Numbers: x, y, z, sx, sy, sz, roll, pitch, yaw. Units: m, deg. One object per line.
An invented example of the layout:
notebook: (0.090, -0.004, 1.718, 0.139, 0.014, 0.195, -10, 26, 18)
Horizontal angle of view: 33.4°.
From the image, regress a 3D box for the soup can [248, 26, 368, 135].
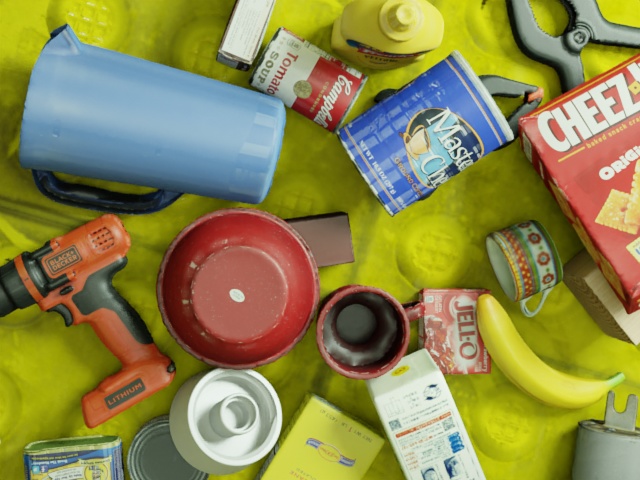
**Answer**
soup can: (-0.012, -0.160, 1.070, 0.102, 0.068, 0.068, 30, 90, -5)

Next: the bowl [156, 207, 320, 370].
bowl: (-0.078, 0.049, 1.025, 0.162, 0.055, 0.162, 0, 93, -5)

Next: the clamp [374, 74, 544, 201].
clamp: (0.150, -0.112, 1.101, 0.171, 0.039, 0.120, -12, 101, 3)

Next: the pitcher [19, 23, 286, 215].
pitcher: (-0.164, -0.101, 1.040, 0.242, 0.149, 0.145, 12, 77, -8)

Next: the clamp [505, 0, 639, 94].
clamp: (0.261, -0.197, 1.106, 0.210, 0.036, 0.164, 36, 91, -7)

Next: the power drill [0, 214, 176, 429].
power drill: (-0.244, 0.090, 1.069, 0.184, 0.057, 0.187, -29, 95, -3)

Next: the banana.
banana: (0.227, 0.128, 1.109, 0.197, 0.037, 0.069, 30, 80, -21)

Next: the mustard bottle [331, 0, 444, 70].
mustard bottle: (0.066, -0.200, 1.012, 0.096, 0.191, 0.058, 9, 92, -5)

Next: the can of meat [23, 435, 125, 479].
can of meat: (-0.247, 0.245, 1.078, 0.102, 0.057, 0.084, -5, 91, -5)

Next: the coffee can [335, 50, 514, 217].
coffee can: (0.100, -0.102, 1.035, 0.140, 0.103, 0.103, -33, 95, 8)

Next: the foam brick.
foam brick: (-0.007, 0.001, 1.086, 0.078, 0.053, 0.051, -8, 94, -5)

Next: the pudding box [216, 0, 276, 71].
pudding box: (-0.067, -0.227, 1.051, 0.039, 0.090, 0.113, 18, 92, -7)

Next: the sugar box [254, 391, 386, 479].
sugar box: (-0.017, 0.255, 1.102, 0.093, 0.048, 0.176, 31, 89, -6)

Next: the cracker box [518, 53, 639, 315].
cracker box: (0.313, -0.061, 1.027, 0.164, 0.072, 0.214, -28, 68, 2)

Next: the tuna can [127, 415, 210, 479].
tuna can: (-0.153, 0.223, 1.095, 0.086, 0.034, 0.086, 0, 93, -5)

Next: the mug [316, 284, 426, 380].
mug: (0.050, 0.084, 1.080, 0.117, 0.081, 0.093, -21, 95, -3)

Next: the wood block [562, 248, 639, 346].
wood block: (0.360, 0.004, 1.098, 0.206, 0.090, 0.091, -40, 95, -2)

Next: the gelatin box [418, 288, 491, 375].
gelatin box: (0.141, 0.095, 1.114, 0.073, 0.030, 0.089, 0, 93, -5)
